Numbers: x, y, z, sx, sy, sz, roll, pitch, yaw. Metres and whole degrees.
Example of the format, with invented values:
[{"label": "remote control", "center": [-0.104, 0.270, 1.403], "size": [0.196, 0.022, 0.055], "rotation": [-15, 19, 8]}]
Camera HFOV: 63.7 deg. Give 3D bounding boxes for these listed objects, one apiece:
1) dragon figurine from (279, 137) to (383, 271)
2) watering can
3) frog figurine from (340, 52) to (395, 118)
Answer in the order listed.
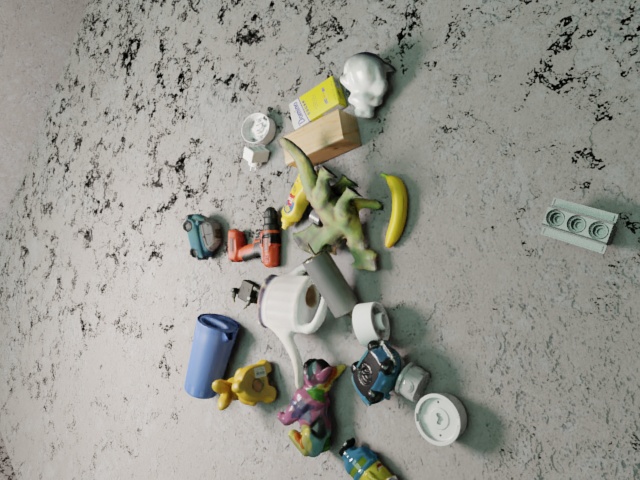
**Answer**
[{"label": "dragon figurine", "center": [0.004, -0.069, 1.361], "size": [0.413, 0.123, 0.239], "rotation": [38, 110, 15]}, {"label": "watering can", "center": [-0.082, 0.214, 1.407], "size": [0.224, 0.102, 0.353], "rotation": [-2, 63, 37]}, {"label": "frog figurine", "center": [0.114, -0.411, 1.369], "size": [0.138, 0.121, 0.160], "rotation": [21, 85, 19]}]
